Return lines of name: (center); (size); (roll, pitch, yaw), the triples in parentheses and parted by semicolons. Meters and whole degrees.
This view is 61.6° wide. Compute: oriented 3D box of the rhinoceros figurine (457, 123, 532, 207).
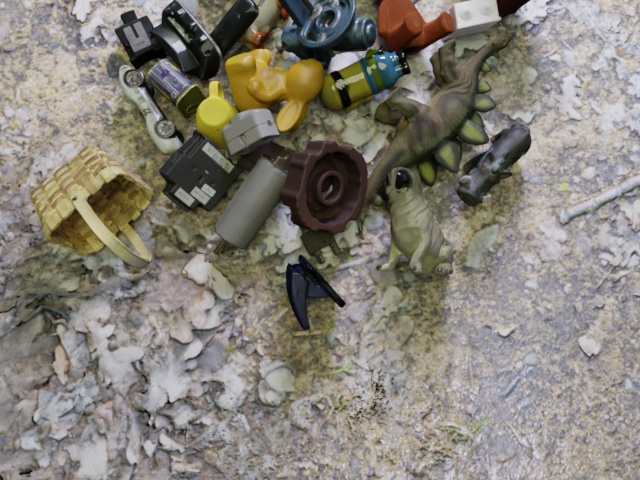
rhinoceros figurine: (0.332, -0.138, 1.021); (0.190, 0.112, 0.073); (-45, 97, -12)

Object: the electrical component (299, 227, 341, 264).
electrical component: (-0.002, -0.003, 1.046); (0.063, 0.021, 0.094); (-29, 85, -4)

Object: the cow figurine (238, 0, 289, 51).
cow figurine: (-0.120, -0.480, 1.062); (0.127, 0.085, 0.195); (33, 87, -2)

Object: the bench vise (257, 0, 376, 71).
bench vise: (-0.023, -0.403, 0.969); (0.224, 0.240, 0.129); (24, 86, 37)

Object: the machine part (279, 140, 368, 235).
machine part: (0.010, -0.097, 0.985); (0.179, 0.056, 0.179); (-13, 111, -37)

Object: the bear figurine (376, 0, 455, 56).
bear figurine: (0.164, -0.468, 1.047); (0.120, 0.132, 0.195); (-11, 89, -28)

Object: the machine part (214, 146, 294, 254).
machine part: (-0.122, -0.070, 1.000); (0.079, 0.079, 0.243); (36, 101, 2)

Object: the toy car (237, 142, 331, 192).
toy car: (-0.068, -0.152, 1.044); (0.202, 0.053, 0.089); (23, 105, 2)

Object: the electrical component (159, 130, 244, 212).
electrical component: (-0.231, -0.120, 1.009); (0.134, 0.058, 0.114); (-49, 120, -6)

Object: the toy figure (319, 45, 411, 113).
toy figure: (0.082, -0.310, 1.029); (0.180, 0.089, 0.082); (-18, 82, 18)

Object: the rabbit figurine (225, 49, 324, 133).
rabbit figurine: (-0.074, -0.284, 1.009); (0.173, 0.122, 0.162); (-6, 102, 14)

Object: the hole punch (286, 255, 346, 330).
hole punch: (-0.027, 0.094, 0.987); (0.092, 0.142, 0.115); (-38, 98, -1)

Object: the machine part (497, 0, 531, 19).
machine part: (0.346, -0.547, 1.017); (0.087, 0.201, 0.201); (-33, 86, -6)

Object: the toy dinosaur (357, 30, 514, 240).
toy dinosaur: (0.204, -0.211, 1.033); (0.471, 0.105, 0.198); (-45, 91, 6)

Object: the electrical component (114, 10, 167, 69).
electrical component: (-0.362, -0.408, 1.065); (0.075, 0.048, 0.119); (-23, 87, -4)

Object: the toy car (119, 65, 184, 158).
toy car: (-0.325, -0.246, 1.035); (0.056, 0.073, 0.201); (-33, 86, -4)

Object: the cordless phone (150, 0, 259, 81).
cordless phone: (-0.214, -0.411, 1.016); (0.184, 0.089, 0.146); (-40, 87, 20)

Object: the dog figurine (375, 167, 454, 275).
dog figurine: (0.188, -0.033, 0.996); (0.121, 0.172, 0.190); (2, 87, 39)
